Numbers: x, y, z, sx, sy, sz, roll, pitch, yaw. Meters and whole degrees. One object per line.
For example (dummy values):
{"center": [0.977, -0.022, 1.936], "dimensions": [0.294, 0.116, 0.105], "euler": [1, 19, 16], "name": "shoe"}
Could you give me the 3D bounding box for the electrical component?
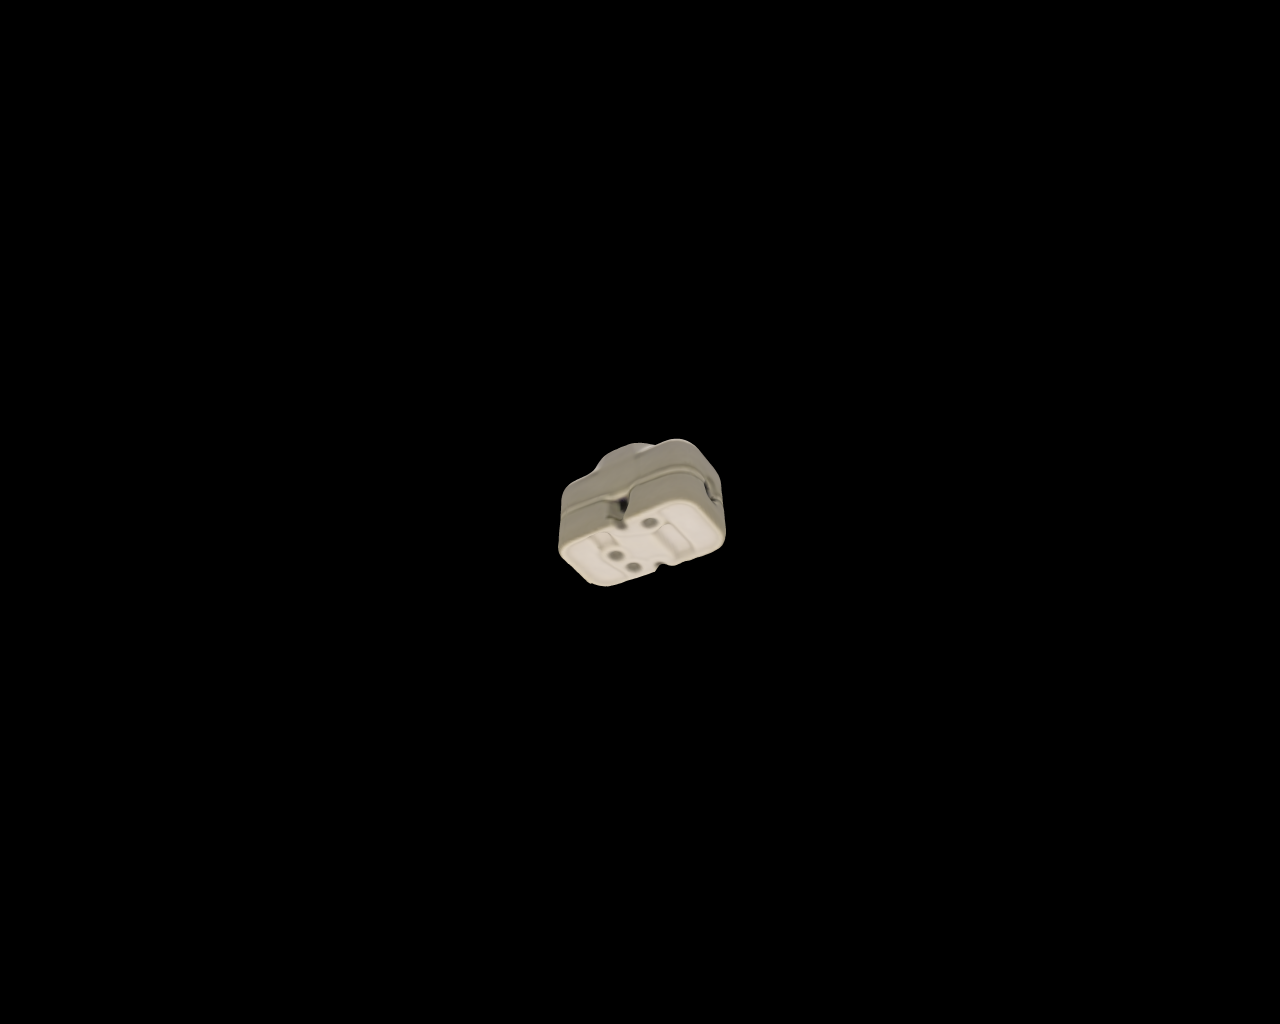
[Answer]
{"center": [0.001, -0.003, 0.650], "dimensions": [0.095, 0.059, 0.053], "euler": [-21, -45, 24], "name": "electrical component"}
